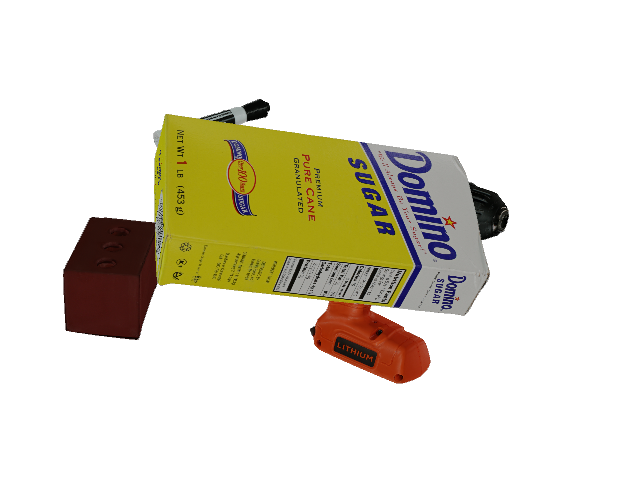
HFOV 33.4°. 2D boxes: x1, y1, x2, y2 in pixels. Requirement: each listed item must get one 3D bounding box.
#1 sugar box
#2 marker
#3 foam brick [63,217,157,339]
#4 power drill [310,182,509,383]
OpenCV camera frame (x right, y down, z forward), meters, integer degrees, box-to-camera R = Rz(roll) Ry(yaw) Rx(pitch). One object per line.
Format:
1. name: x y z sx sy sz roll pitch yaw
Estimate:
1. sugar box: -0.001 -0.014 0.585 0.176 0.093 0.048 4 -41 -14
2. marker: -0.102 -0.112 1.025 0.120 0.020 0.020 -22 10 -26
3. foam brick: -0.146 0.025 0.751 0.053 0.051 0.078 6 29 -1
4. power drill: 0.065 0.021 0.899 0.185 0.188 0.057 21 25 34
